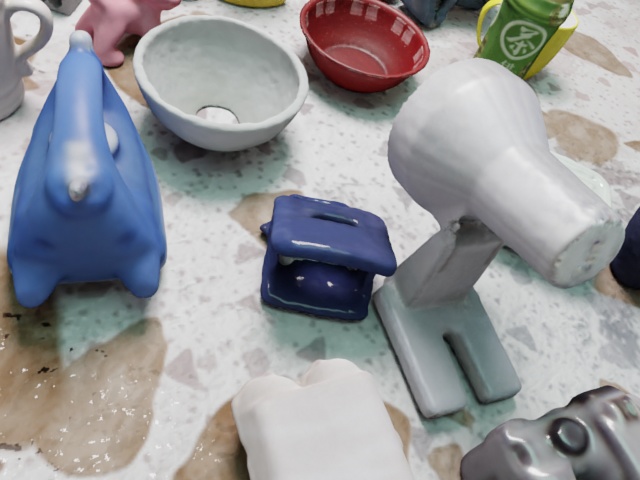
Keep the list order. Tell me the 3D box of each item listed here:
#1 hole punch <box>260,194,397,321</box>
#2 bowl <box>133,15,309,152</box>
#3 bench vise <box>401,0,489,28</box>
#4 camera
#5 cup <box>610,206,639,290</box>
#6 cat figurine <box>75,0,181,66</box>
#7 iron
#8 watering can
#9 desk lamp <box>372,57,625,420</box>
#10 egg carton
[{"bbox_3d":[0.004,0.002,0.486,0.109,0.091,0.101,11,52,-9],"label":"hole punch"},{"bbox_3d":[-0.099,-0.144,0.571,0.167,0.074,0.167,9,53,-11],"label":"bowl"},{"bbox_3d":[0.214,-0.395,0.763,0.121,0.219,0.208,38,53,12],"label":"bench vise"},{"bbox_3d":[0.200,0.186,0.408,0.143,0.101,0.136,-8,58,-23],"label":"camera"},{"bbox_3d":[0.355,0.019,0.584,0.092,0.095,0.117,-20,63,-29],"label":"cup"},{"bbox_3d":[-0.191,-0.260,0.599,0.067,0.117,0.128,43,54,16],"label":"cat figurine"},{"bbox_3d":[-0.187,-0.082,0.454,0.119,0.141,0.258,-4,56,-20],"label":"iron"},{"bbox_3d":[-0.316,-0.193,0.461,0.173,0.194,0.100,-23,64,-30],"label":"watering can"},{"bbox_3d":[0.125,0.000,0.448,0.118,0.213,0.203,-8,58,-22],"label":"desk lamp"},{"bbox_3d":[0.005,0.156,0.387,0.107,0.069,0.150,-10,58,-24],"label":"egg carton"}]
